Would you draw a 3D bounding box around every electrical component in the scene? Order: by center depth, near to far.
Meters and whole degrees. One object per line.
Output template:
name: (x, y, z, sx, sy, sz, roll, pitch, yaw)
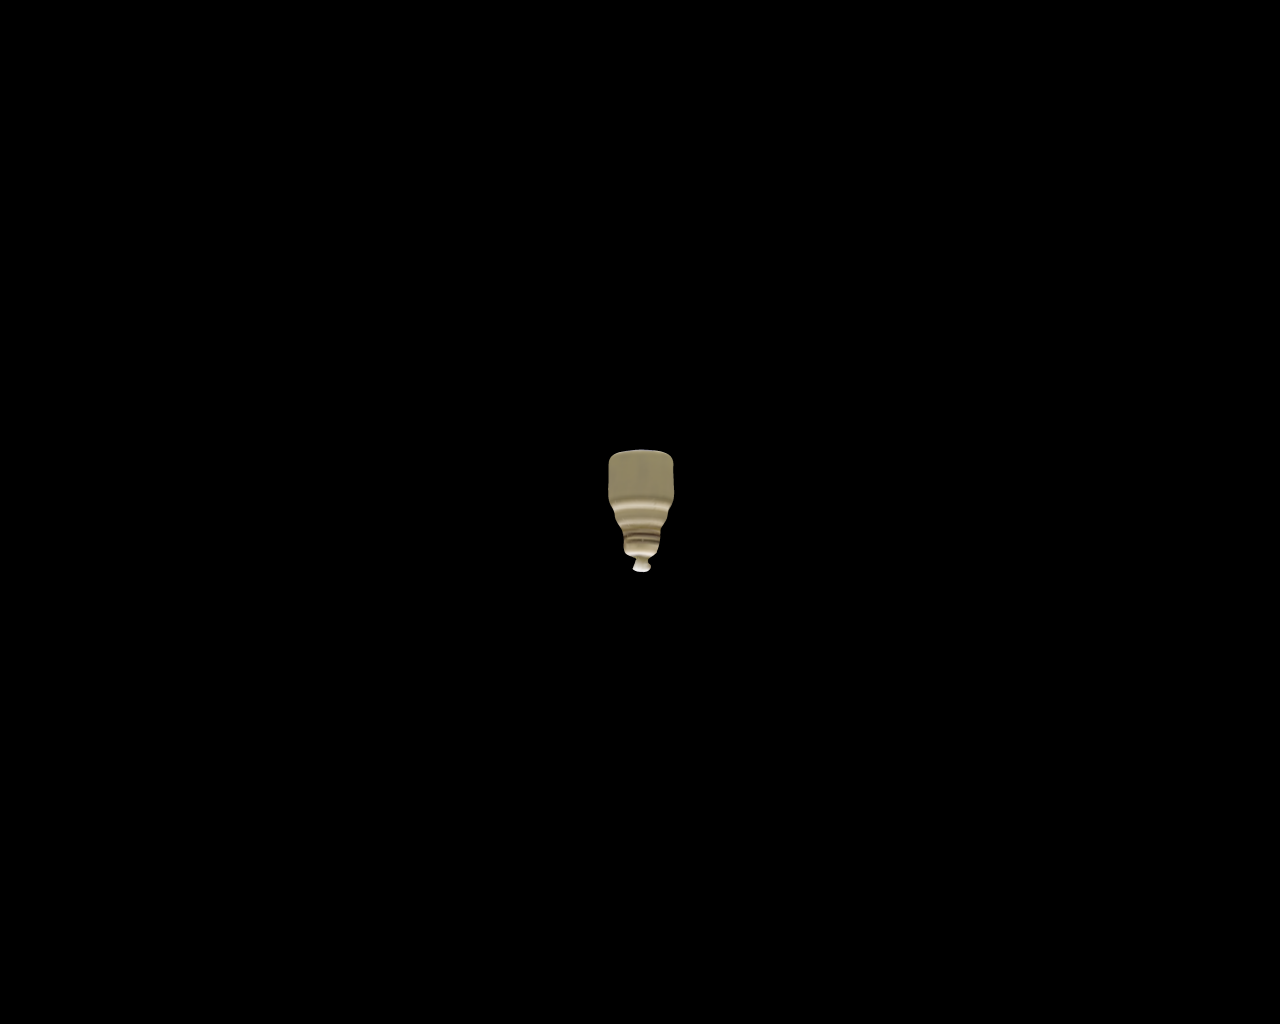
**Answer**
electrical component: (0.001, -0.003, 0.650, 0.040, 0.078, 0.040, 0, -10, 0)
